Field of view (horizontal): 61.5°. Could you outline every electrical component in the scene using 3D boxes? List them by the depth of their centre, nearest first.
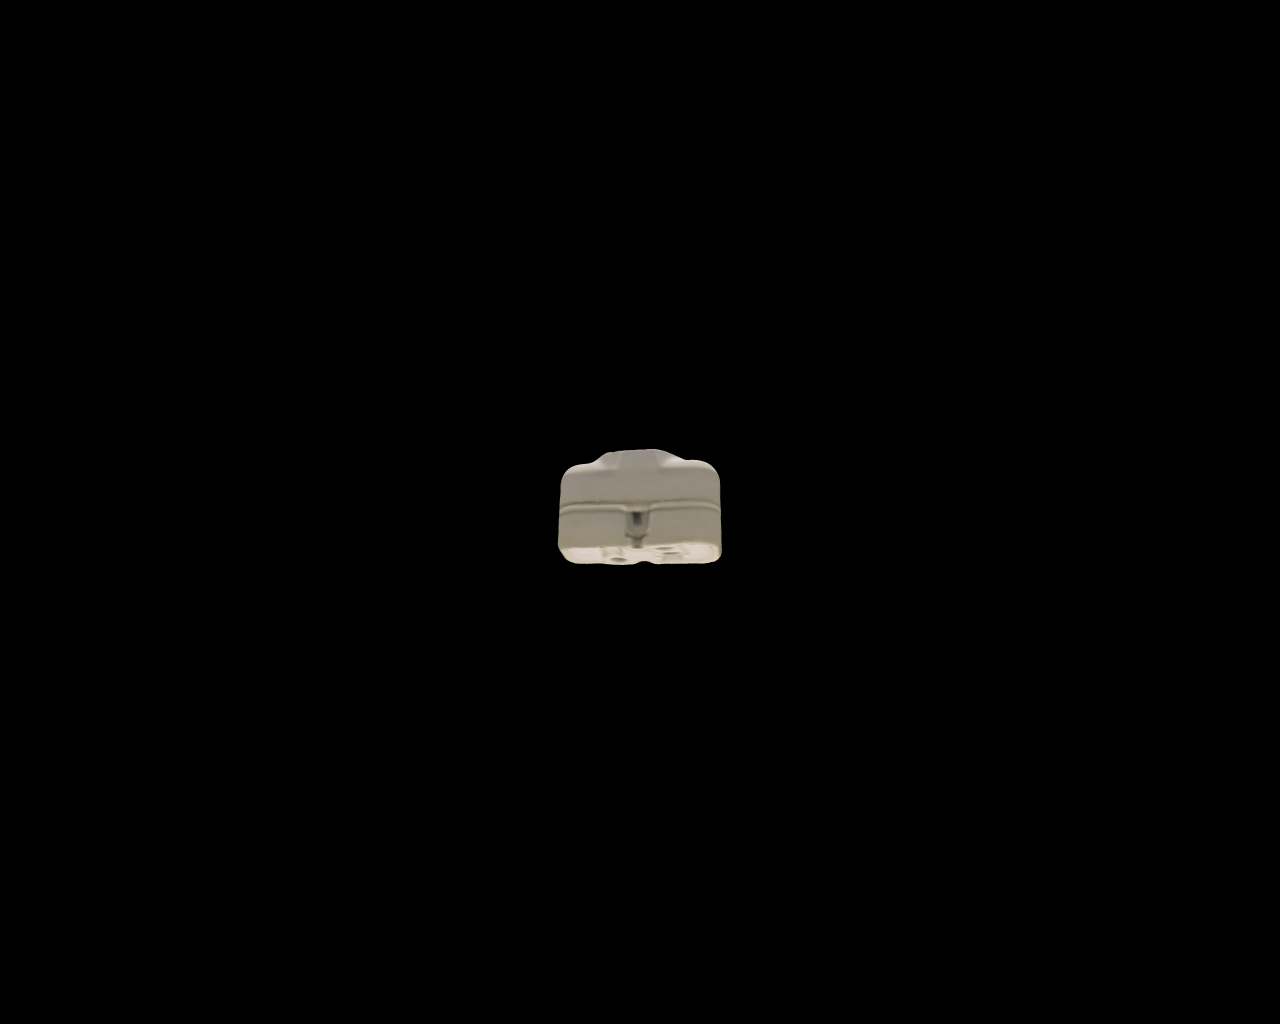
[{"bbox_3d":[0.001,-0.003,0.650,0.095,0.059,0.053,-1,-15,5],"label":"electrical component"}]
